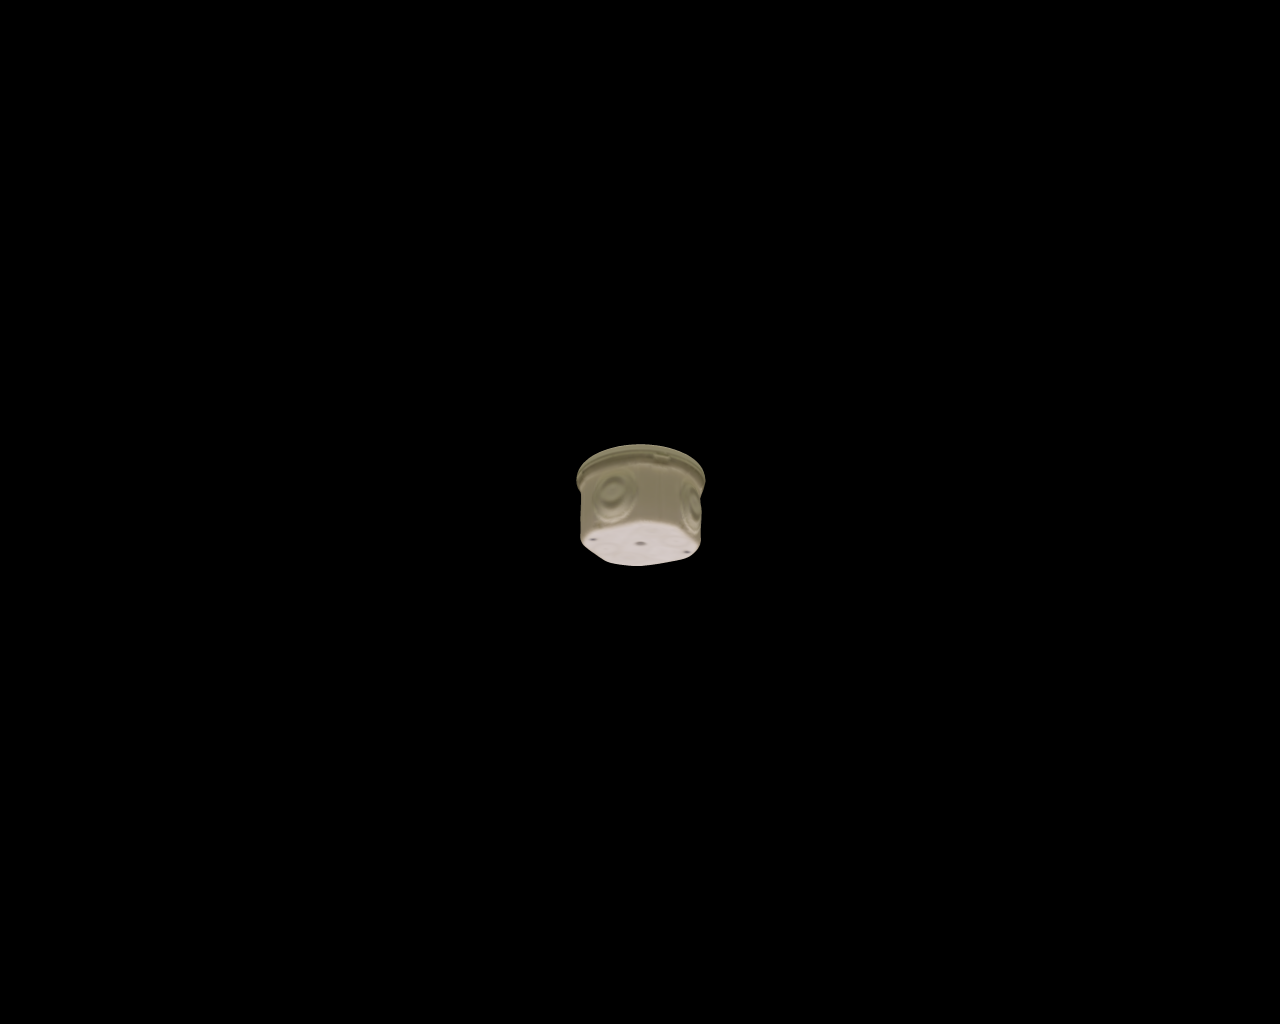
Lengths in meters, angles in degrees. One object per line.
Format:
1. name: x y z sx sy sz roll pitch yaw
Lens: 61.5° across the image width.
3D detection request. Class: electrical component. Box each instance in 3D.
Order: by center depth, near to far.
1. electrical component: 0.001 -0.003 0.650 0.080 0.051 0.080 0 -25 0
